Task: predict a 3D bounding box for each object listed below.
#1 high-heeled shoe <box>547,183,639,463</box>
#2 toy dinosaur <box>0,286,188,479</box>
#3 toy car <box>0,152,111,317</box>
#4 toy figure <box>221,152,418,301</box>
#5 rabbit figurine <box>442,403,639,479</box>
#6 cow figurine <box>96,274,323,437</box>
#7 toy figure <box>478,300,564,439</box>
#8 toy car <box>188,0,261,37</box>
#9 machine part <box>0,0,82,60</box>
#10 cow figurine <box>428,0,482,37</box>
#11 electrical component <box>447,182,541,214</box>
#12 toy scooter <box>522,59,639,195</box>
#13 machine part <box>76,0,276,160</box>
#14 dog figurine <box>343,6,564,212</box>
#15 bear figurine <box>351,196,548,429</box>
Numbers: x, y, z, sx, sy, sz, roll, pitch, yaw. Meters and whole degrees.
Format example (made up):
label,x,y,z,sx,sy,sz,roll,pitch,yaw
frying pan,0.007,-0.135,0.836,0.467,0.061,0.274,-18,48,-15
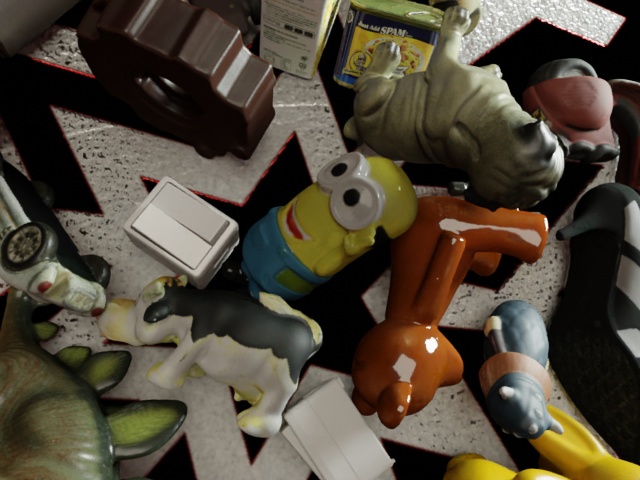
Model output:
label,x,y,z,sx,sy,sz,roll,pitch,yaw
high-heeled shoe,0.292,0.069,0.519,0.145,0.086,0.248,-13,90,-34
toy dinosaur,-0.179,0.182,0.337,0.198,0.105,0.472,2,45,-25
toy car,-0.236,-0.009,0.431,0.056,0.073,0.202,-45,59,-5
toy figure,-0.002,-0.005,0.454,0.180,0.089,0.082,-39,80,28
rabbit figurine,0.189,0.214,0.414,0.173,0.162,0.121,-18,112,22
cow figurine,-0.087,0.070,0.418,0.167,0.068,0.098,27,98,2
toy figure,0.166,0.109,0.450,0.064,0.057,0.154,15,32,13
toy car,-0.124,-0.283,0.570,0.089,0.053,0.202,-21,73,-8
machine part,-0.277,-0.261,0.531,0.079,0.079,0.243,38,73,5
cow figurine,0.127,-0.302,0.553,0.086,0.194,0.127,2,45,29
electrical component,0.179,-0.035,0.551,0.094,0.021,0.063,-1,73,-7
toy scooter,0.302,-0.112,0.565,0.184,0.075,0.135,6,76,-10
machine part,-0.122,-0.139,0.468,0.179,0.179,0.056,26,74,1
dog figurine,0.103,-0.087,0.471,0.121,0.172,0.191,29,40,-33
bear figurine,0.103,0.065,0.461,0.132,0.120,0.196,13,74,-7
